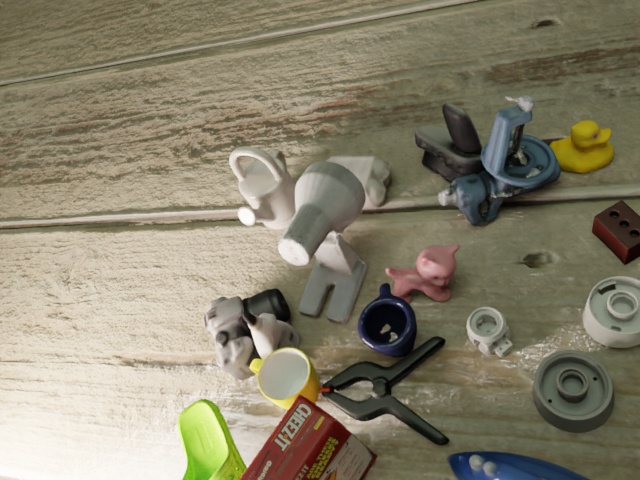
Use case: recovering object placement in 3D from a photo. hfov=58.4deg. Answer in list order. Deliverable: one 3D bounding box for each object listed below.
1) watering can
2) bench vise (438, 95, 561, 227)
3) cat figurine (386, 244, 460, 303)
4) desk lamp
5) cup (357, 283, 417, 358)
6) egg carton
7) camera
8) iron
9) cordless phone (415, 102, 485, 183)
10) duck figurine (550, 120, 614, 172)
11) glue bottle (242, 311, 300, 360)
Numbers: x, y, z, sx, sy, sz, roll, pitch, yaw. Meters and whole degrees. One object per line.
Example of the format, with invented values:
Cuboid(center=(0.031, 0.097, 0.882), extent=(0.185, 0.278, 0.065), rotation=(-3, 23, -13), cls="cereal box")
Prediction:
Cuboid(center=(-0.107, -0.106, 1.107), extent=(0.100, 0.195, 0.172), rotation=(-16, 54, 13), cls="watering can")
Cuboid(center=(0.295, -0.120, 0.931), extent=(0.207, 0.220, 0.121), rotation=(-41, 52, -6), cls="bench vise")
Cuboid(center=(0.170, 0.050, 0.937), extent=(0.127, 0.118, 0.067), rotation=(-9, 56, 17), cls="cat figurine")
Cuboid(center=(0.009, 0.003, 0.974), extent=(0.117, 0.214, 0.203), rotation=(7, 62, 27), cls="desk lamp")
Cuboid(center=(0.115, 0.137, 0.917), extent=(0.091, 0.095, 0.117), rotation=(-11, 55, 16), cls="cup")
Cuboid(center=(0.063, -0.111, 1.119), extent=(0.150, 0.070, 0.107), rotation=(3, 60, 25), cls="egg carton")
Cuboid(center=(-0.123, 0.148, 1.007), extent=(0.136, 0.101, 0.143), rotation=(-26, 52, 5), cls="camera")
Cuboid(center=(0.264, 0.318, 0.706), extent=(0.257, 0.142, 0.119), rotation=(19, 67, 31), cls="iron")
Cuboid(center=(0.232, -0.196, 1.030), extent=(0.094, 0.185, 0.147), rotation=(-45, 53, -10), cls="cordless phone")
Cuboid(center=(0.448, -0.169, 0.984), extent=(0.104, 0.086, 0.077), rotation=(1, 59, 23), cls="duck figurine")
Cuboid(center=(-0.085, 0.156, 0.939), extent=(0.037, 0.174, 0.078), rotation=(3, 60, 25), cls="glue bottle")
